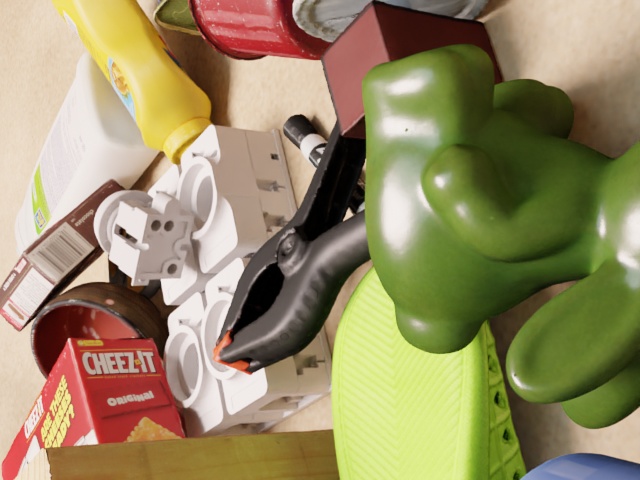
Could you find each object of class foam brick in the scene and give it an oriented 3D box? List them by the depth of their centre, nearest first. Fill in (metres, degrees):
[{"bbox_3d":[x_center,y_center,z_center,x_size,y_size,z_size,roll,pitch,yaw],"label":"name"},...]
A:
[{"bbox_3d":[0.049,-0.085,0.560,0.053,0.078,0.051,-41,56,47],"label":"foam brick"}]

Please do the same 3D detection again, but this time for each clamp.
[{"bbox_3d":[-0.004,0.001,0.610,0.172,0.039,0.120,-45,29,20],"label":"clamp"}]

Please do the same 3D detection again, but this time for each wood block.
[{"bbox_3d":[-0.059,0.163,0.577,0.090,0.205,0.091,-46,51,42],"label":"wood block"}]

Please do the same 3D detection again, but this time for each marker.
[{"bbox_3d":[0.009,-0.043,0.661,0.121,0.020,0.020,51,127,43],"label":"marker"}]

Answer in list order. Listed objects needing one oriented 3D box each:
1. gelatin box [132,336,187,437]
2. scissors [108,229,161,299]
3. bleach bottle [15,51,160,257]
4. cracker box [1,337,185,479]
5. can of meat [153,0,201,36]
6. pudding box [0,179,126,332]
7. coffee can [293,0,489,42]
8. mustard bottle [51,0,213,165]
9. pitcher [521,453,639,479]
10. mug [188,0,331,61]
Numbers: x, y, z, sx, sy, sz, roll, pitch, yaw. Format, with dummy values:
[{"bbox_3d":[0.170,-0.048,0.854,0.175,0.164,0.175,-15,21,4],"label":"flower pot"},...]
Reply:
[{"bbox_3d":[-0.126,0.126,0.785,0.089,0.030,0.073,40,127,2],"label":"gelatin box"},{"bbox_3d":[-0.165,0.068,0.896,0.096,0.016,0.202,24,107,52],"label":"scissors"},{"bbox_3d":[-0.218,-0.055,0.942,0.251,0.067,0.102,-42,54,47],"label":"bleach bottle"},{"bbox_3d":[-0.136,0.196,0.699,0.164,0.071,0.214,-54,47,37],"label":"cracker box"},{"bbox_3d":[-0.081,-0.211,0.769,0.102,0.057,0.084,-32,59,48],"label":"can of meat"},{"bbox_3d":[-0.202,0.011,0.849,0.039,0.113,0.090,44,136,-2],"label":"pudding box"},{"bbox_3d":[0.032,-0.188,0.569,0.103,0.102,0.140,-18,72,52],"label":"coffee can"},{"bbox_3d":[-0.133,-0.126,0.799,0.192,0.058,0.096,56,169,16],"label":"mustard bottle"},{"bbox_3d":[0.164,0.138,0.346,0.243,0.149,0.145,8,135,57],"label":"pitcher"},{"bbox_3d":[-0.022,-0.164,0.649,0.082,0.093,0.117,18,123,48],"label":"mug"}]
